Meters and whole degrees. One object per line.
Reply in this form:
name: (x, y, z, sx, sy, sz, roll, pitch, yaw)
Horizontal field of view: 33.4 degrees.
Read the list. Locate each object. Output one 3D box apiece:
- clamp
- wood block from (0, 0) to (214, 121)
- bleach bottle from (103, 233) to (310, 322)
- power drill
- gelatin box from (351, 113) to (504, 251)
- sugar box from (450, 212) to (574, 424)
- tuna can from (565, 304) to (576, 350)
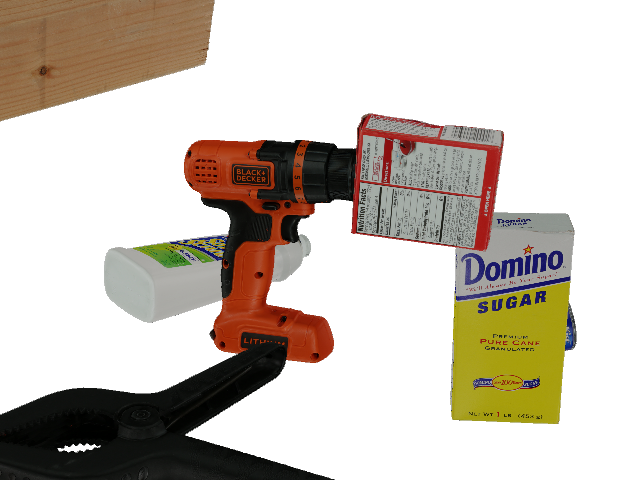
clamp: (-0.096, 0.106, 0.596, 0.210, 0.036, 0.164, -1, 23, -9)
wood block: (-0.194, -0.173, 0.842, 0.205, 0.091, 0.090, -23, 53, -35)
bleach bottle: (-0.118, 0.027, 1.238, 0.250, 0.068, 0.103, -15, 30, -41)
power drill: (-0.025, 0.006, 0.909, 0.185, 0.188, 0.057, 5, 15, 17)
gelatin box: (0.066, -0.036, 0.668, 0.089, 0.073, 0.030, 8, 30, 10)
sugar box: (0.157, 0.065, 0.885, 0.093, 0.176, 0.048, 1, 24, 5)
tuna can: (0.256, 0.086, 1.204, 0.033, 0.086, 0.086, -15, 1, -5)
